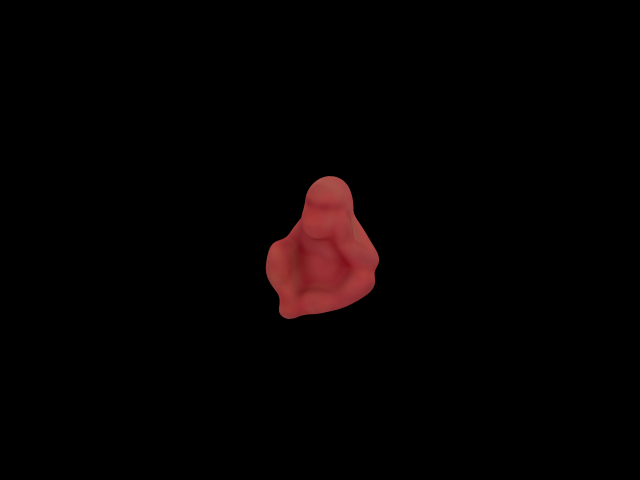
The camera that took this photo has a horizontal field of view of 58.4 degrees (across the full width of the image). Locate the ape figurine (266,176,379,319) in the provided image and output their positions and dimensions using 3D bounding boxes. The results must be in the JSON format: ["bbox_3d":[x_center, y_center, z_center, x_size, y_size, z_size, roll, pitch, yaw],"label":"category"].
[{"bbox_3d":[0.004,0.001,0.400,0.077,0.092,0.076,8,20,23],"label":"ape figurine"}]
